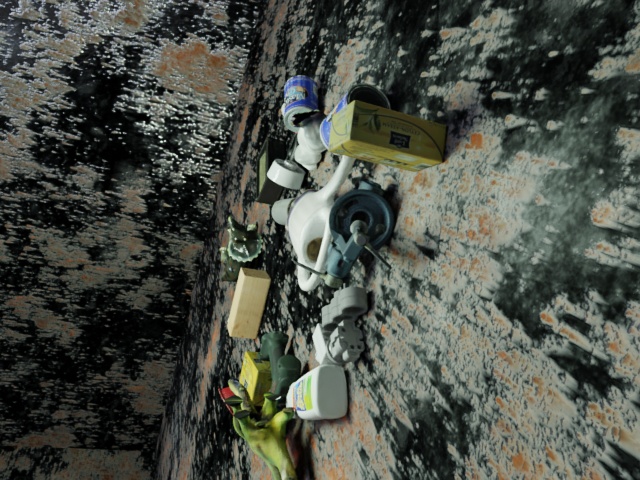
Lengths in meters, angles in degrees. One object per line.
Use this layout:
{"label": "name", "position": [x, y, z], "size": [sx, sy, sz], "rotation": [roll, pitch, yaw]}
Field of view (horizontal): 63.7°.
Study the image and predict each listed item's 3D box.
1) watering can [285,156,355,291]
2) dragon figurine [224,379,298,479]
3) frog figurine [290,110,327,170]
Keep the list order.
{"label": "watering can", "position": [0.004, -0.059, 1.167], "size": [0.227, 0.104, 0.343], "rotation": [-127, 51, -65]}
{"label": "dragon figurine", "position": [-0.123, 0.466, 1.150], "size": [0.409, 0.123, 0.242], "rotation": [179, 79, -69]}
{"label": "frog figurine", "position": [-0.017, -0.265, 1.392], "size": [0.139, 0.123, 0.156], "rotation": [41, 154, 59]}
